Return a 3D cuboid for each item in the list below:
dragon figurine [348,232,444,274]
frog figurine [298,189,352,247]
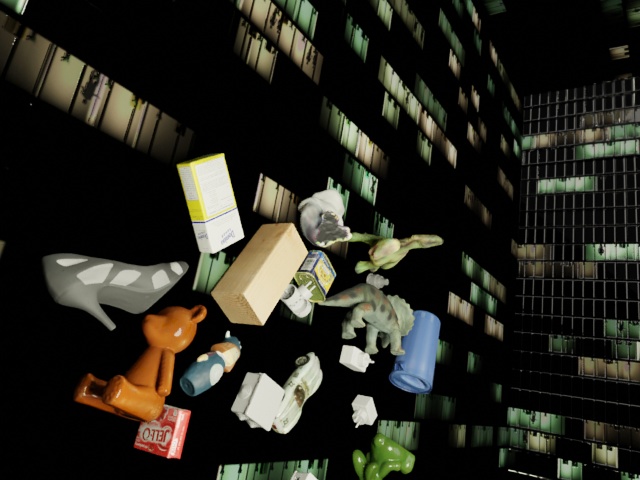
[{"bbox_3d":[0.235,0.026,1.463,0.411,0.241,0.122,-2,86,-54],"label":"dragon figurine"},{"bbox_3d":[0.004,-0.064,1.271,0.136,0.121,0.163,25,26,-32],"label":"frog figurine"}]
